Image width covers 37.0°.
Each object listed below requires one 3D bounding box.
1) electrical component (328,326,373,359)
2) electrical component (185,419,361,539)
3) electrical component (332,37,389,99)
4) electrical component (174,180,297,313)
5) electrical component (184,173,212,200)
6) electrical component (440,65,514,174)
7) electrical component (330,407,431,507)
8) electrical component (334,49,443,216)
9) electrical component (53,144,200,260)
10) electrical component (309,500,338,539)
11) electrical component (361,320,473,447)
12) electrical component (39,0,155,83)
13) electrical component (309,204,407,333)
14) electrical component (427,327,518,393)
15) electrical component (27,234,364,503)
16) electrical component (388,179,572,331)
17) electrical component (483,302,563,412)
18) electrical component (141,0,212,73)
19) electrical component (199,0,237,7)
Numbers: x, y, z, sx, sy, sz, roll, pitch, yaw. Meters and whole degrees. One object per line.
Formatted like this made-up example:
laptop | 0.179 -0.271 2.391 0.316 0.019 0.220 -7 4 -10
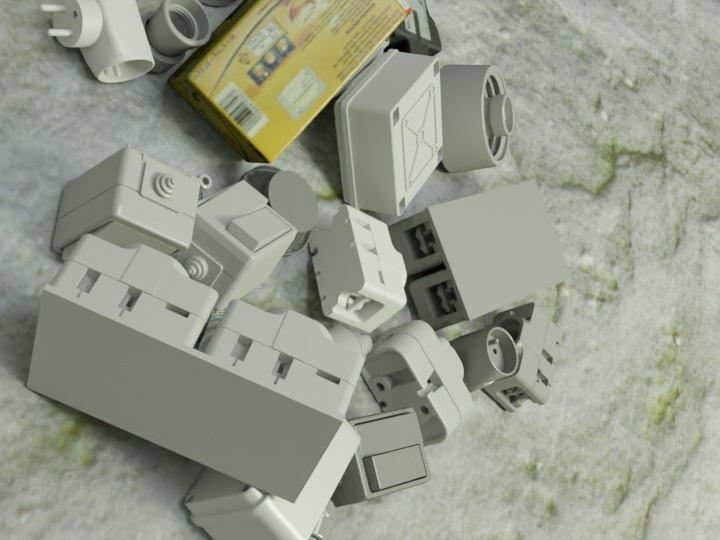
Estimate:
electrical component | -0.015 0.066 0.864 0.062 0.043 0.043 -15 85 -50
electrical component | -0.061 0.140 0.756 0.057 0.078 0.113 53 43 -20
electrical component | -0.033 -0.199 0.952 0.078 0.057 0.113 54 43 -15
electrical component | -0.096 -0.019 0.772 0.062 0.061 0.096 39 26 6
electrical component | -0.130 -0.054 0.780 0.035 0.061 0.035 21 58 -40
electrical component | 0.118 -0.150 1.058 0.108 0.060 0.108 -1 90 -67
electrical component | 0.004 0.146 0.835 0.096 0.061 0.061 -4 76 -47
electrical component | 0.028 -0.121 0.948 0.108 0.056 0.108 -54 148 -44
electrical component | -0.154 -0.036 0.721 0.062 0.096 0.061 26 56 -37
electrical component | -0.039 0.197 0.787 0.035 0.035 0.061 41 50 -27
electrical component | 0.050 0.094 0.912 0.059 0.054 0.095 -40 103 -48
electrical component | -0.195 -0.180 0.780 0.079 0.044 0.077 -12 82 -48
electrical component | 0.000 0.000 0.888 0.056 0.050 0.089 24 39 -38
electrical component | 0.107 0.076 0.963 0.079 0.077 0.044 -27 93 -49
electrical component | -0.103 0.060 0.670 0.186 0.105 0.060 24 47 -3
electrical component | 0.114 -0.015 1.024 0.186 0.060 0.105 -17 86 -49
electrical component | 0.152 0.081 1.029 0.056 0.050 0.089 43 47 -26
electrical component | -0.147 -0.181 0.823 0.045 0.055 0.045 22 58 -39
electrical component | -0.121 -0.278 0.907 0.099 0.064 0.099 40 35 -36
